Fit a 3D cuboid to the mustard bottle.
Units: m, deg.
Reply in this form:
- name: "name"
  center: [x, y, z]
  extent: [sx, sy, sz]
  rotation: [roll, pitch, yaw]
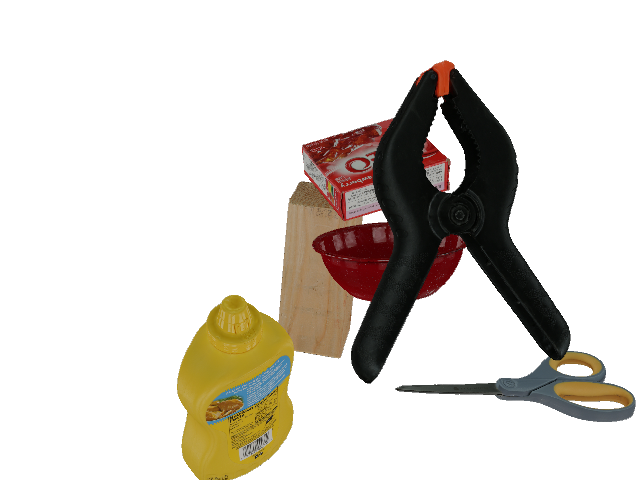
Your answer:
- name: "mustard bottle"
  center: [-0.065, 0.109, 0.826]
  extent: [0.096, 0.192, 0.058]
  rotation: [-28, 56, -25]

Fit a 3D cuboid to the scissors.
- name: "scissors"
  center: [0.167, 0.117, 0.918]
  extent: [0.202, 0.016, 0.096]
  rotation: [9, 28, 4]

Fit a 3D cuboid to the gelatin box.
- name: "gelatin box"
  center: [0.041, -0.055, 0.790]
  extent: [0.089, 0.030, 0.073]
  rotation: [-18, 39, -16]

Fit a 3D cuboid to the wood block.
- name: "wood block"
  center: [0.000, 0.037, 1.402]
  extent: [0.090, 0.206, 0.090]
  rotation: [8, 23, 6]

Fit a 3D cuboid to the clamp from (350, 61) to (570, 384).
- name: "clamp"
  center: [0.060, -0.005, 0.568]
  extent: [0.120, 0.171, 0.039]
  rotation: [-14, -1, -17]

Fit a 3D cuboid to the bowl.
- name: "bowl"
  center: [0.073, 0.024, 1.087]
  extent: [0.162, 0.055, 0.162]
  rotation: [-3, 13, 1]
